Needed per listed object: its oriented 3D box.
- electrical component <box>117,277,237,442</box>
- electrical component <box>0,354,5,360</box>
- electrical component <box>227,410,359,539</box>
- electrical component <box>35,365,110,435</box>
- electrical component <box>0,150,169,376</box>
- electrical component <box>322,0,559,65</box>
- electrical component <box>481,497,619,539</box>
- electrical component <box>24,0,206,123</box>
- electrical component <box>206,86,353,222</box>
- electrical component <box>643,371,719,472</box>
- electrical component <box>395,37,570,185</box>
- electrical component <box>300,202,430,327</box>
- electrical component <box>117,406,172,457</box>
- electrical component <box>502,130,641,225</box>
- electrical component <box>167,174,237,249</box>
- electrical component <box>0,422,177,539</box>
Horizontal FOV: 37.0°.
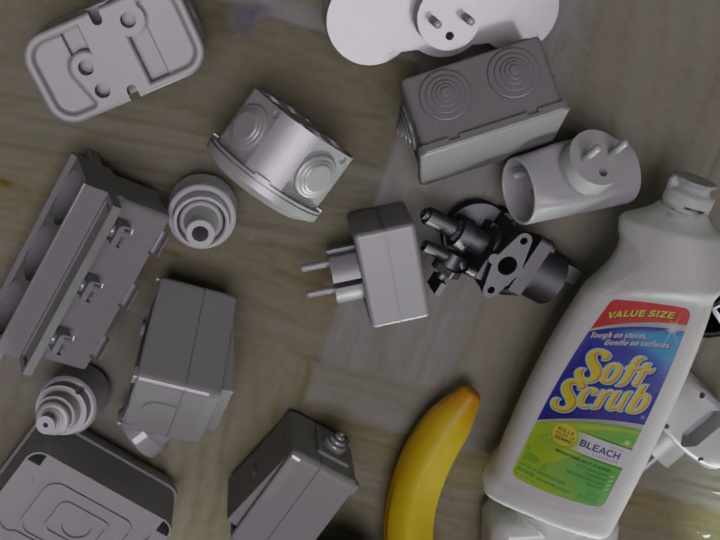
[{"bbox_3d":[-0.111,0.053,0.689,0.061,0.096,0.061,15,138,-12],"label":"electrical component"},{"bbox_3d":[-0.269,0.050,0.686,0.078,0.058,0.057,22,105,-14],"label":"electrical component"},{"bbox_3d":[-0.047,0.145,0.746,0.061,0.061,0.096,31,105,-17],"label":"electrical component"},{"bbox_3d":[-0.191,0.088,0.701,0.040,0.078,0.040,1,101,4],"label":"electrical component"},{"bbox_3d":[-0.174,-0.002,0.667,0.063,0.078,0.121,21,109,-34],"label":"electrical component"},{"bbox_3d":[0.049,-0.151,0.632,0.138,0.073,0.052,-6,112,-4],"label":"electrical component"},{"bbox_3d":[0.139,0.195,0.791,0.095,0.053,0.059,-3,112,-5],"label":"electrical component"},{"bbox_3d":[-0.140,-0.130,0.626,0.095,0.059,0.053,-23,112,3],"label":"electrical component"},{"bbox_3d":[-0.048,-0.069,0.651,0.080,0.080,0.051,34,99,-18],"label":"electrical component"},{"bbox_3d":[0.224,0.115,0.775,0.079,0.043,0.077,-44,110,12],"label":"electrical component"},{"bbox_3d":[0.071,-0.094,0.645,0.100,0.099,0.048,-18,83,1],"label":"electrical component"},{"bbox_3d":[0.000,0.000,0.701,0.077,0.047,0.065,-12,112,-2],"label":"electrical component"},{"bbox_3d":[-0.134,0.098,0.730,0.046,0.040,0.040,-36,111,2],"label":"electrical component"},{"bbox_3d":[0.139,-0.062,0.669,0.077,0.079,0.043,-12,76,-18],"label":"electrical component"},{"bbox_3d":[-0.098,-0.033,0.668,0.043,0.062,0.043,-2,112,-6],"label":"electrical component"},{"bbox_3d":[-0.191,0.160,0.738,0.113,0.057,0.078,35,104,-18],"label":"electrical component"}]
